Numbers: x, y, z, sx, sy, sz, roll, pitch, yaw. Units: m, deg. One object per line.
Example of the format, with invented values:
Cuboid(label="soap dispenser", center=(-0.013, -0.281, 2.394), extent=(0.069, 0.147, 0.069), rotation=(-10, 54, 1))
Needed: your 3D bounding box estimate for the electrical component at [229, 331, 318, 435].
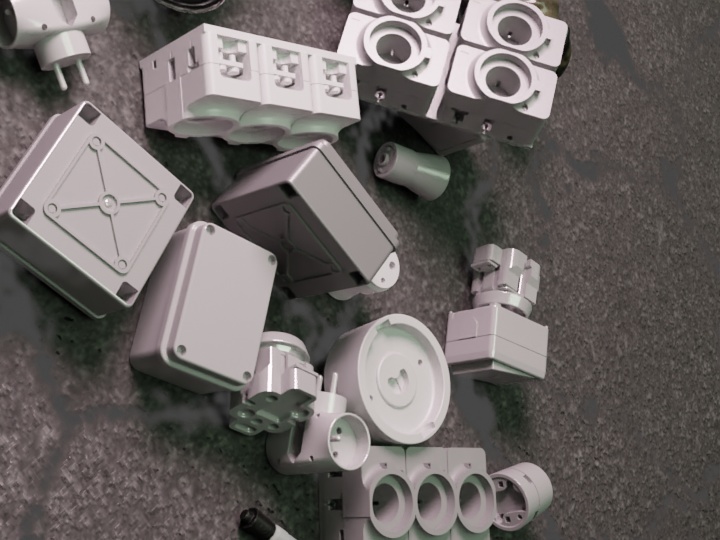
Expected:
Cuboid(label="electrical component", center=(-0.067, 0.085, 0.825), extent=(0.058, 0.078, 0.057), rotation=(30, 42, -35))

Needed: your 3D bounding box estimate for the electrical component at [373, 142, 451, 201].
Cuboid(label="electrical component", center=(0.046, -0.094, 0.995), extent=(0.065, 0.044, 0.044), rotation=(16, 69, -35))

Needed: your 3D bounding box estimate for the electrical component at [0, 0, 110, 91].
Cuboid(label="electrical component", center=(-0.215, -0.167, 0.763), extent=(0.077, 0.043, 0.079), rotation=(-24, 97, -44))

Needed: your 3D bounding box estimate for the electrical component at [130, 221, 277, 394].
Cuboid(label="electrical component", center=(-0.114, 0.029, 0.801), extent=(0.078, 0.057, 0.113), rotation=(27, 62, -36))

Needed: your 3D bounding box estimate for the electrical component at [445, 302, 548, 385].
Cuboid(label="electrical component", center=(0.134, 0.077, 1.021), extent=(0.096, 0.062, 0.061), rotation=(24, 64, -37))

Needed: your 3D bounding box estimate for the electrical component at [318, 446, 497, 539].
Cuboid(label="electrical component", center=(0.042, 0.195, 0.906), extent=(0.150, 0.062, 0.089), rotation=(9, 74, -42))

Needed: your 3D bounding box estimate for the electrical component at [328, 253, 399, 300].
Cuboid(label="electrical component", center=(0.000, 0.000, 0.918), extent=(0.045, 0.055, 0.045), rotation=(12, 72, -41))

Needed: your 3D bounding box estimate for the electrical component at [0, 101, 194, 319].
Cuboid(label="electrical component", center=(-0.189, -0.041, 0.749), extent=(0.109, 0.056, 0.108), rotation=(43, 54, -28))

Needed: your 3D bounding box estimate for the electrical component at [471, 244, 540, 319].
Cuboid(label="electrical component", center=(0.140, 0.018, 1.045), extent=(0.078, 0.058, 0.057), rotation=(32, 57, -34))

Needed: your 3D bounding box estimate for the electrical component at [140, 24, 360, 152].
Cuboid(label="electrical component", center=(-0.084, -0.136, 0.847), extent=(0.150, 0.089, 0.061), rotation=(2, 78, -43))

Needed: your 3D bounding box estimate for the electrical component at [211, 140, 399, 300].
Cuboid(label="electrical component", center=(-0.043, -0.037, 0.849), extent=(0.108, 0.109, 0.056), rotation=(52, 53, -22))

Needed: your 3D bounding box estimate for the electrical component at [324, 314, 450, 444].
Cuboid(label="electrical component", center=(0.018, 0.095, 0.907), extent=(0.108, 0.060, 0.108), rotation=(14, 68, -41))

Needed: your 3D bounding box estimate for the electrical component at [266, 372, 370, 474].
Cuboid(label="electrical component", center=(-0.031, 0.119, 0.844), extent=(0.043, 0.077, 0.079), rotation=(25, 64, -37))

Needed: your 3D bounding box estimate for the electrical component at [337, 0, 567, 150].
Cuboid(label="electrical component", center=(0.079, -0.189, 0.940), extent=(0.186, 0.060, 0.105), rotation=(16, 66, -2))

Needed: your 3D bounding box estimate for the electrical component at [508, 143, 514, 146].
Cuboid(label="electrical component", center=(0.138, -0.148, 1.002), extent=(0.055, 0.045, 0.045), rotation=(33, 59, -33))

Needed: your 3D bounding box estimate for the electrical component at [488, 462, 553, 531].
Cuboid(label="electrical component", center=(0.148, 0.210, 1.008), extent=(0.047, 0.055, 0.055), rotation=(-12, 89, -48))

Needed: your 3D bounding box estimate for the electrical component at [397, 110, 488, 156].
Cuboid(label="electrical component", center=(0.086, -0.153, 1.032), extent=(0.096, 0.062, 0.061), rotation=(44, 54, -27))
